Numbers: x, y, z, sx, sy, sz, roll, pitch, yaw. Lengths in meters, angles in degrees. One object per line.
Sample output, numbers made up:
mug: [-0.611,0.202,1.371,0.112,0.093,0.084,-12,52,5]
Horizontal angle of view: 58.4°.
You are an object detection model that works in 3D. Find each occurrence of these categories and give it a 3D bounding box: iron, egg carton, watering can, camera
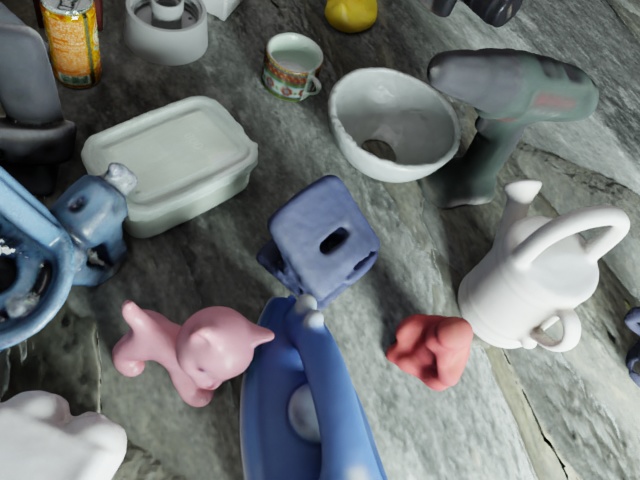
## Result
iron: [-0.004,0.133,0.464,0.119,0.141,0.258,-5,59,-19]
egg carton: [-0.217,0.186,0.411,0.107,0.069,0.150,24,54,0]
watering can: [0.218,0.019,0.571,0.101,0.194,0.172,-21,65,-27]
camera: [0.254,-0.415,0.925,0.143,0.101,0.136,-27,68,-29]

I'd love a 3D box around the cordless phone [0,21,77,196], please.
cordless phone: [-0.308,-0.130,0.522,0.148,0.185,0.094,-2,58,-17]

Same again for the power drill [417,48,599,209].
power drill: [0.190,-0.127,0.650,0.230,0.208,0.075,-9,60,-21]

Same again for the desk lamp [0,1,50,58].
desk lamp: [-0.396,-0.313,0.600,0.203,0.213,0.118,39,56,11]

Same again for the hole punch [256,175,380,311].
hole punch: [0.005,0.002,0.584,0.101,0.091,0.109,42,56,13]

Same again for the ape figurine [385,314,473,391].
ape figurine: [0.115,0.100,0.550,0.076,0.092,0.077,-7,60,-20]

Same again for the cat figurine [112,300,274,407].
cat figurine: [-0.109,0.084,0.480,0.128,0.117,0.067,23,54,0]

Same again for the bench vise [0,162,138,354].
bench vise: [-0.237,-0.014,0.445,0.121,0.219,0.207,20,54,-2]

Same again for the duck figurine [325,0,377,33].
duck figurine: [0.055,-0.364,0.843,0.077,0.086,0.105,35,55,8]

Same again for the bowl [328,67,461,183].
bowl: [0.082,-0.129,0.702,0.167,0.074,0.167,8,56,-11]

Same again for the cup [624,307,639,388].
cup: [0.361,0.118,0.608,0.117,0.095,0.092,26,54,2]
